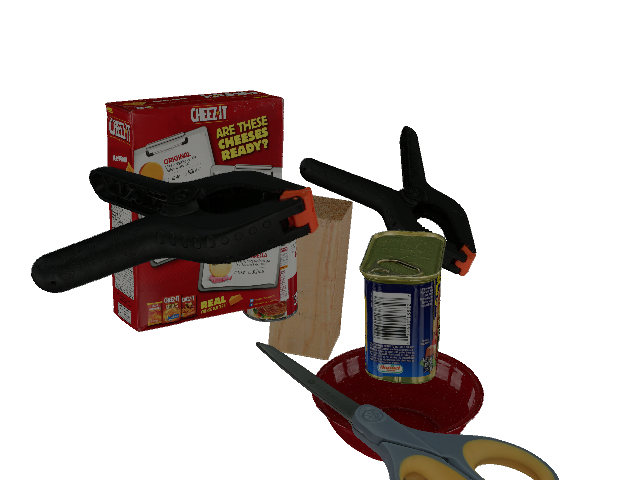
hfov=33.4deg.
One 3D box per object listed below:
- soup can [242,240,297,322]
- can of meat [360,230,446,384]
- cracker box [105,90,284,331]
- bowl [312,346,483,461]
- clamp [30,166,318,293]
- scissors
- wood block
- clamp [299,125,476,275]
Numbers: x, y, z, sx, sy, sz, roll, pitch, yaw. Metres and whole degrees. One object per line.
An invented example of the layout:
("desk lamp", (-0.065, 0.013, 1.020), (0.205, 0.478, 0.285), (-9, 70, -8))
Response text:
("soup can", (-0.062, 0.037, 1.275), (0.068, 0.102, 0.068), (0, 25, 0))
("can of meat", (0.062, 0.048, 0.789), (0.057, 0.084, 0.102), (2, 19, 9))
("cracker box", (-0.121, -0.033, 1.044), (0.163, 0.214, 0.072), (-10, 19, -33))
("bowl", (0.073, 0.162, 1.015), (0.162, 0.055, 0.162), (-1, 26, 0))
("clamp", (-0.090, -0.007, 0.653), (0.172, 0.039, 0.120), (0, 41, 22))
("scissors", (0.048, 0.099, 0.569), (0.096, 0.016, 0.202), (-6, 28, -26))
("wood block", (-0.015, 0.049, 1.485), (0.090, 0.206, 0.090), (9, 22, 9))
("clamp", (0.086, -0.040, 1.159), (0.164, 0.210, 0.036), (-15, -37, -29))
